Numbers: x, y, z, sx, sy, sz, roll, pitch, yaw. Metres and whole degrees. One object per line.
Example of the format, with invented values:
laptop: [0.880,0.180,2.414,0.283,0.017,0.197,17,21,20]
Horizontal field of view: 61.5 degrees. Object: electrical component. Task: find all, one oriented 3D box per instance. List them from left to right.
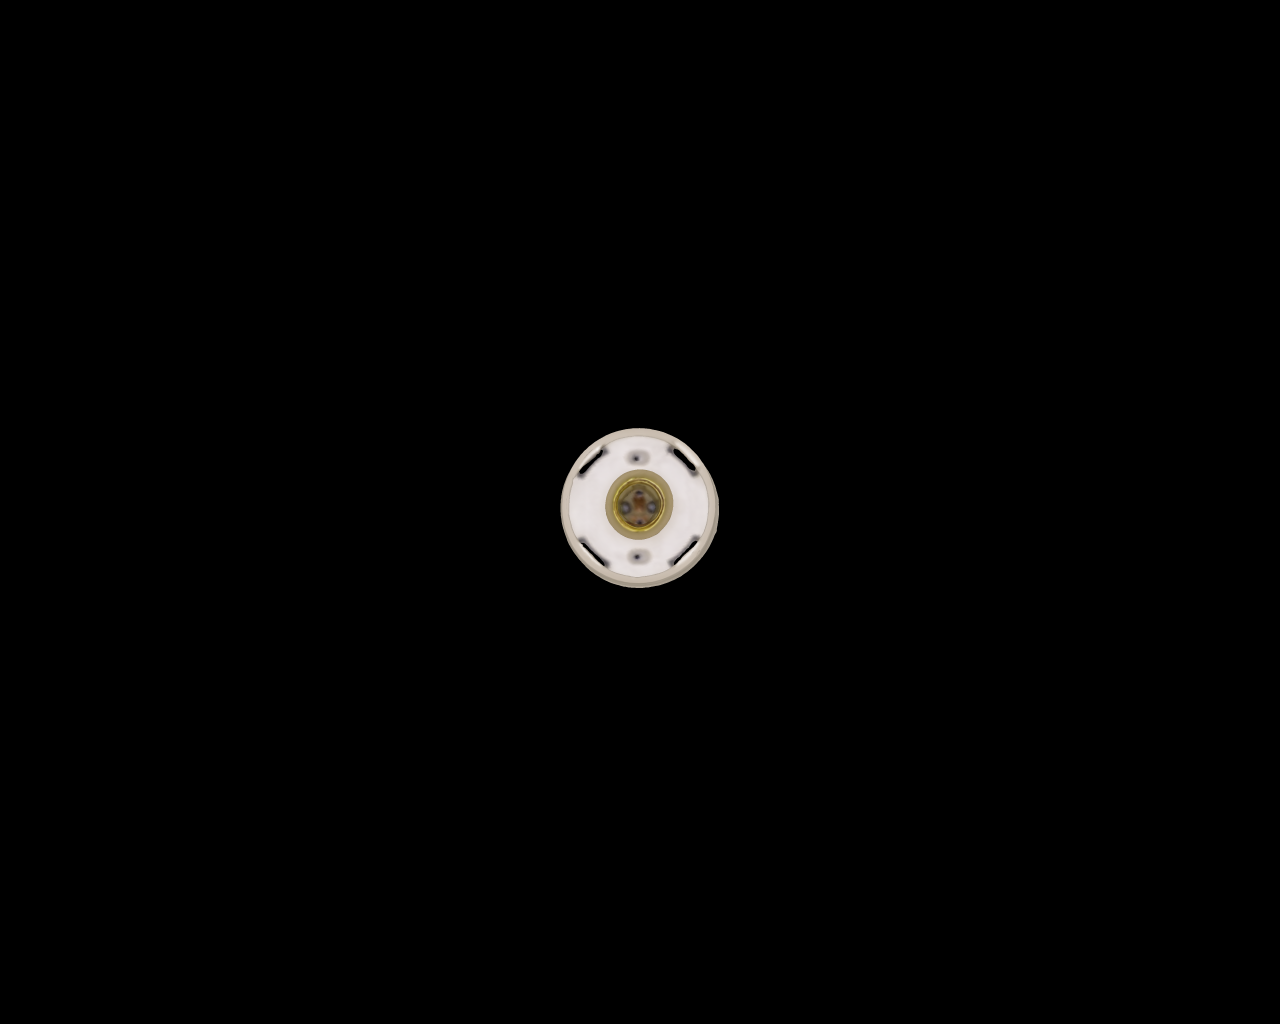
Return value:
electrical component: [0.001,-0.003,0.650,0.099,0.099,0.064,0,-4,0]
